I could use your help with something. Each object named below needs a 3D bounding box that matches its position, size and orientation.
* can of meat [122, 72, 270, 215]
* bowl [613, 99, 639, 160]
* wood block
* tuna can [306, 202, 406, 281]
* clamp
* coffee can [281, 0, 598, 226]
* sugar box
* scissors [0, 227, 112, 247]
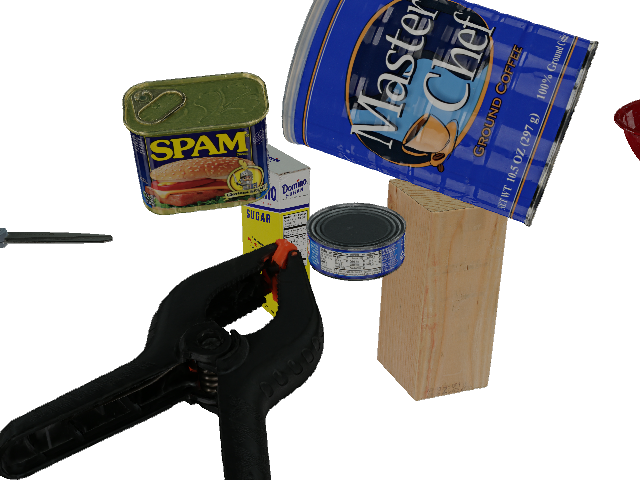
[{"bbox_3d":[-0.087,-0.068,0.775,0.102,0.057,0.084,-7,-43,-5],"label":"can of meat"},{"bbox_3d":[0.350,-0.089,0.971,0.162,0.055,0.162,-5,22,2],"label":"bowl"},{"bbox_3d":[0.121,0.045,1.076,0.090,0.206,0.091,-8,26,-21],"label":"wood block"},{"bbox_3d":[0.031,0.001,0.915,0.086,0.034,0.086,-1,27,1],"label":"tuna can"},{"bbox_3d":[-0.041,0.063,0.460,0.120,0.039,0.171,26,48,20],"label":"clamp"},{"bbox_3d":[0.063,-0.079,0.570,0.140,0.103,0.102,20,4,10],"label":"coffee can"},{"bbox_3d":[-0.050,-0.008,1.178,0.048,0.176,0.093,-16,28,-27],"label":"sugar box"},{"bbox_3d":[-0.283,0.004,0.878,0.202,0.016,0.096,6,24,6],"label":"scissors"}]
